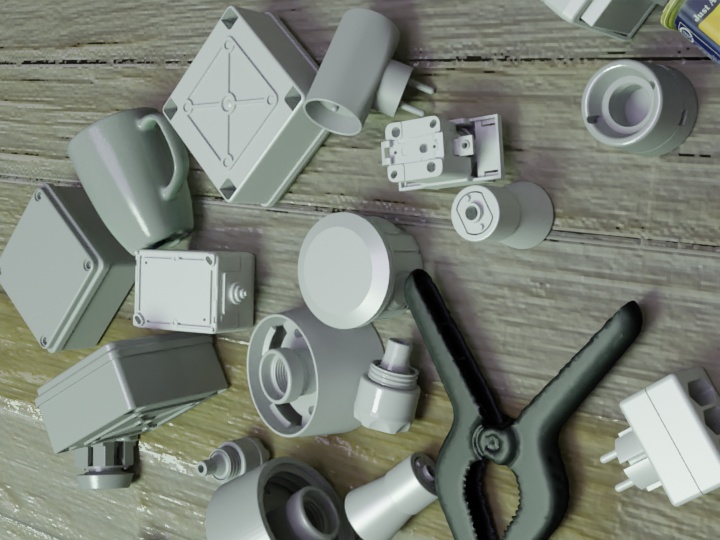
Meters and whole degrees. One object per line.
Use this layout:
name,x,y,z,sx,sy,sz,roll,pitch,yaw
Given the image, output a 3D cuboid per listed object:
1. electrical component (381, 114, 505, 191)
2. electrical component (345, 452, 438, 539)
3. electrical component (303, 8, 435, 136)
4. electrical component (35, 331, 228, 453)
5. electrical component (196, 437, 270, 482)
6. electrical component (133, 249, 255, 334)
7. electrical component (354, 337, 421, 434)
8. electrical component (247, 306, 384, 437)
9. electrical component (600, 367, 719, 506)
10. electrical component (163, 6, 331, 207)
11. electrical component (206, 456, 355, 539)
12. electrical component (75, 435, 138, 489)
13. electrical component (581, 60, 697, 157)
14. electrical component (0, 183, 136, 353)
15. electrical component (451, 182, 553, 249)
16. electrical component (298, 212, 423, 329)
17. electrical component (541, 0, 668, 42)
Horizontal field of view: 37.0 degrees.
electrical component,0.051,-0.077,0.706,0.081,0.064,0.042,-5,87,38
electrical component,0.027,0.156,0.745,0.065,0.044,0.044,-41,67,25
electrical component,0.011,-0.129,0.740,0.079,0.043,0.077,22,71,0
electrical component,-0.182,0.096,0.860,0.109,0.109,0.056,-30,76,34
electrical component,-0.100,0.148,0.828,0.035,0.061,0.035,0,90,38
electrical component,-0.123,0.016,0.847,0.096,0.061,0.061,3,92,29
electrical component,0.021,0.079,0.745,0.043,0.043,0.062,20,102,35
electrical component,-0.037,0.074,0.791,0.099,0.064,0.099,8,100,50
electrical component,0.175,0.104,0.625,0.077,0.047,0.065,-37,70,32
electrical component,-0.081,-0.122,0.810,0.108,0.056,0.108,-50,63,27
electrical component,-0.049,0.185,0.764,0.060,0.108,0.108,-37,69,26
electrical component,-0.221,0.161,0.932,0.066,0.048,0.055,-9,78,37
electrical component,0.162,-0.095,0.630,0.055,0.047,0.055,1,92,38
electrical component,-0.258,-0.002,0.949,0.108,0.056,0.108,49,118,26
electrical component,0.087,-0.035,0.678,0.044,0.065,0.044,1,92,38
electrical component,0.000,0.000,0.754,0.080,0.051,0.080,1,92,38
electrical component,0.138,-0.174,0.616,0.061,0.096,0.061,49,118,26
